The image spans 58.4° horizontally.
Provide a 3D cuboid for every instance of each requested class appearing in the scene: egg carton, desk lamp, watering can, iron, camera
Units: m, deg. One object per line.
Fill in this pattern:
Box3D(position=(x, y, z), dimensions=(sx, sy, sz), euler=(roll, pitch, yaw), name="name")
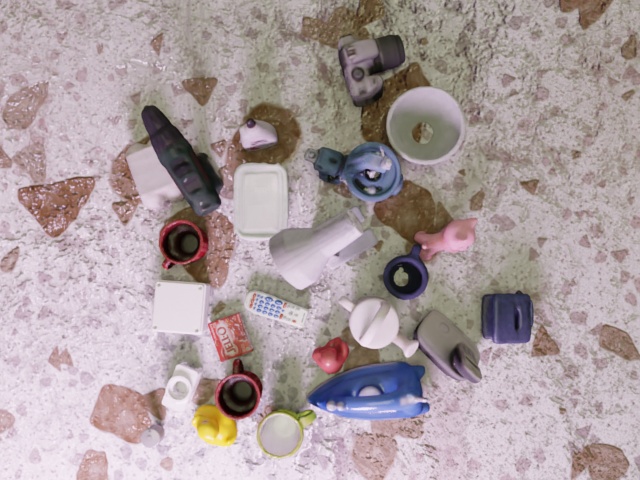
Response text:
Box3D(position=(-0.351, -0.148, 1.239), dimensions=(0.107, 0.069, 0.150), euler=(-22, 86, 1), name="egg carton")
Box3D(position=(0.011, 0.004, 1.145), dimensions=(0.203, 0.213, 0.118), euler=(-31, 86, 0), name="desk lamp")
Box3D(position=(0.115, 0.167, 1.141), dimensions=(0.172, 0.194, 0.101), euler=(12, 87, 3), name="watering can")
Box3D(position=(0.095, 0.322, 1.159), dimensions=(0.258, 0.141, 0.119), euler=(-8, 86, 2), name="iron")
Box3D(position=(0.115, -0.378, 1.220), dimensions=(0.137, 0.101, 0.143), euler=(-16, 86, 1), name="camera")

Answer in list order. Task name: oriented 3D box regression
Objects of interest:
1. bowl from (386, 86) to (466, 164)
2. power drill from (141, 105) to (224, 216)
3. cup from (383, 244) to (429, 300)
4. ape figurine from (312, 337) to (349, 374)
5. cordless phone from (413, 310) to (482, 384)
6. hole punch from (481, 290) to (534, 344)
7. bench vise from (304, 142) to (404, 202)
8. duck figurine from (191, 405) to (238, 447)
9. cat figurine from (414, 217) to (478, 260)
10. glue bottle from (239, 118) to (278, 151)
Box3D(position=(0.222, -0.237, 1.221), dimensions=(0.167, 0.075, 0.167), euler=(0, 87, 2), name="bowl")
Box3D(position=(-0.269, -0.150, 1.167), dimensions=(0.075, 0.208, 0.229), euler=(-32, 86, 0), name="power drill")
Box3D(position=(0.179, 0.065, 1.195), dimensions=(0.091, 0.095, 0.118), euler=(20, 87, 3), name="cup")
Box3D(position=(0.021, 0.244, 1.191), dimensions=(0.077, 0.092, 0.076), euler=(5, 87, 3), name="ape figurine")
Box3D(position=(0.260, 0.217, 1.138), dimensions=(0.147, 0.185, 0.094), euler=(41, 89, 4), name="cordless phone")
Box3D(position=(0.392, 0.159, 1.183), dimensions=(0.101, 0.091, 0.109), euler=(0, 87, 2), name="hole punch")
Box3D(position=(0.070, -0.138, 1.148), dimensions=(0.207, 0.220, 0.121), euler=(-2, 86, 2), name="bench vise")
Box3D(position=(-0.224, 0.396, 1.194), dimensions=(0.104, 0.086, 0.077), euler=(37, 89, 4), name="duck figurine")
Box3D(position=(0.265, -0.003, 1.184), dimensions=(0.128, 0.118, 0.067), euler=(-17, 86, 1), name="cat figurine")
Box3D(position=(-0.133, -0.223, 1.184), dimensions=(0.078, 0.173, 0.037), euler=(-18, 86, 1), name="glue bottle")
